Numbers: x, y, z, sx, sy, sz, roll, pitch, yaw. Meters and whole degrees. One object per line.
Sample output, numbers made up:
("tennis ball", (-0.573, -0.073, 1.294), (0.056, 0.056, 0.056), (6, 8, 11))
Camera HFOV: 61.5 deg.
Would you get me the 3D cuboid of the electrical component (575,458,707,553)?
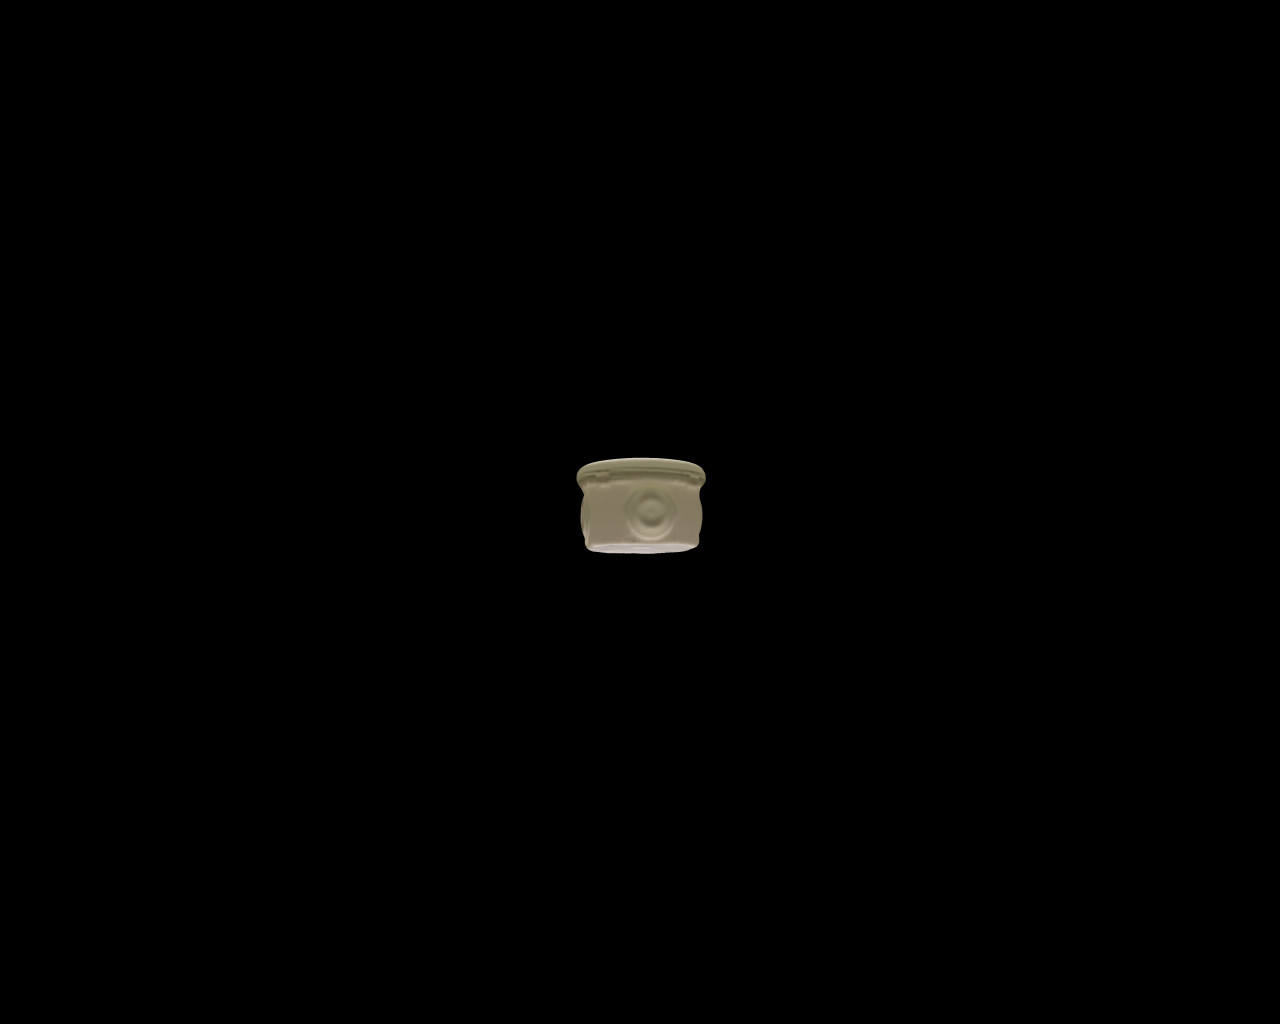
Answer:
("electrical component", (0.001, -0.003, 0.650), (0.080, 0.051, 0.080), (0, -7, 0))
